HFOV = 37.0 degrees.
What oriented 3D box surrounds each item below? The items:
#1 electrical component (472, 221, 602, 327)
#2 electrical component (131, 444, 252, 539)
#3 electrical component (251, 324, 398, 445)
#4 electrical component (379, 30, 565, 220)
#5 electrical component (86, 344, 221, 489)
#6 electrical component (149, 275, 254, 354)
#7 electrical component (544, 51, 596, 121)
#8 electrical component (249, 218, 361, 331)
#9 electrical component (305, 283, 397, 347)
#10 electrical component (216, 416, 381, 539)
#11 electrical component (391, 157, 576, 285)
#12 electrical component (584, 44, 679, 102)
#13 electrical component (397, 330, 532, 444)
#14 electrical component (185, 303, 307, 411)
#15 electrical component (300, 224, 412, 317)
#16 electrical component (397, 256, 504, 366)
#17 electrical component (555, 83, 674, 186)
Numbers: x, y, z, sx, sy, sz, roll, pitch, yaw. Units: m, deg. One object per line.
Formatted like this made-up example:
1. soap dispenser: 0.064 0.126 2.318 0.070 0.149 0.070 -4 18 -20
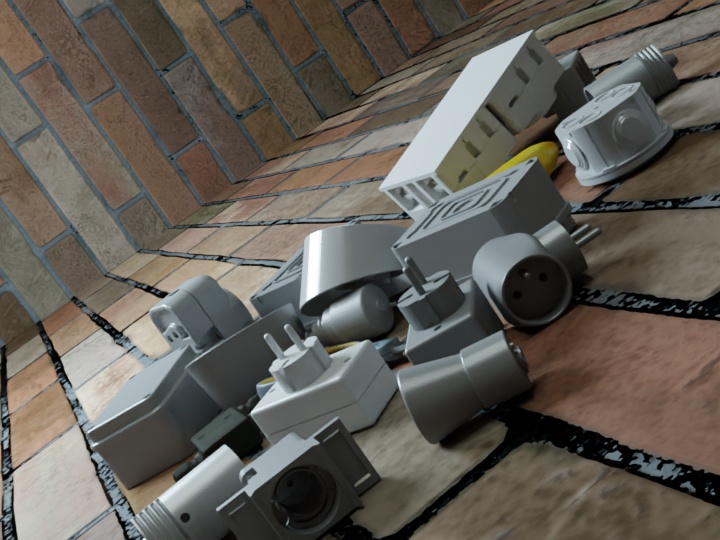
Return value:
1. electrical component: 0.114 -0.004 0.670 0.079 0.043 0.077 -34 12 0
2. electrical component: -0.100 0.147 0.643 0.081 0.043 0.043 -38 13 -18
3. electrical component: -0.033 0.069 0.695 0.083 0.075 0.047 -25 15 35
4. electrical component: 0.113 -0.136 1.056 0.186 0.060 0.105 -55 19 -21
5. electrical component: -0.167 0.119 0.895 0.078 0.057 0.113 -30 13 18
6. electrical component: -0.134 0.055 0.966 0.059 0.095 0.054 -42 14 -32
7. electrical component: 0.203 -0.183 1.123 0.077 0.047 0.065 -28 14 28
8. electrical component: -0.034 0.013 0.956 0.078 0.057 0.113 -24 16 40
9. electrical component: -0.010 0.040 0.830 0.078 0.040 0.040 -26 14 32
10. electrical component: -0.036 0.119 0.588 0.081 0.042 0.064 -36 10 -12
11. electrical component: 0.090 -0.025 0.780 0.113 0.057 0.078 -23 18 44
12. electrical component: 0.245 -0.165 0.953 0.081 0.043 0.043 -33 12 5
13. electrical component: 0.058 0.060 0.576 0.065 0.044 0.044 -27 13 10
14. electrical component: -0.087 0.068 0.864 0.099 0.064 0.099 -32 12 8
15. electrical component: 0.000 0.000 0.859 0.099 0.064 0.099 -3 -13 -1
16. electrical component: 0.048 0.026 0.645 0.047 0.076 0.065 -31 12 15
17. electrical component: 0.195 -0.104 0.828 0.080 0.051 0.080 -32 12 8
